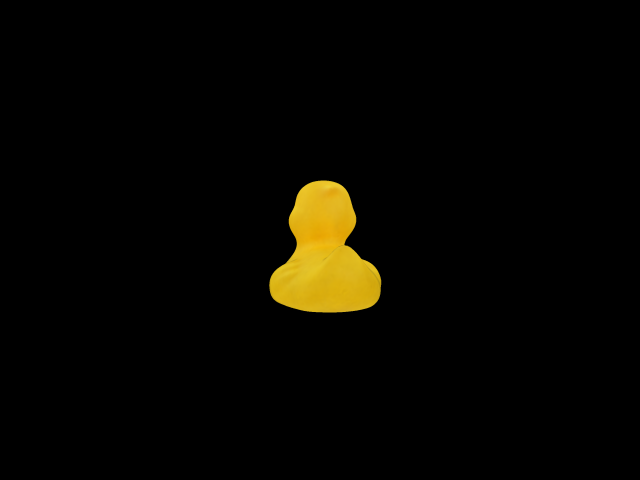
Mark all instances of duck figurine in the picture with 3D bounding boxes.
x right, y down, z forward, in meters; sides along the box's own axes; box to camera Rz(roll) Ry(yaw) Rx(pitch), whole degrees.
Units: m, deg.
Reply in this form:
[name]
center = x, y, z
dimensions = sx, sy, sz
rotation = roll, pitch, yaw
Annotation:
[duck figurine]
center = 0.004, 0.001, 0.400
dimensions = 0.078, 0.086, 0.104
rotation = -1, 5, -15
